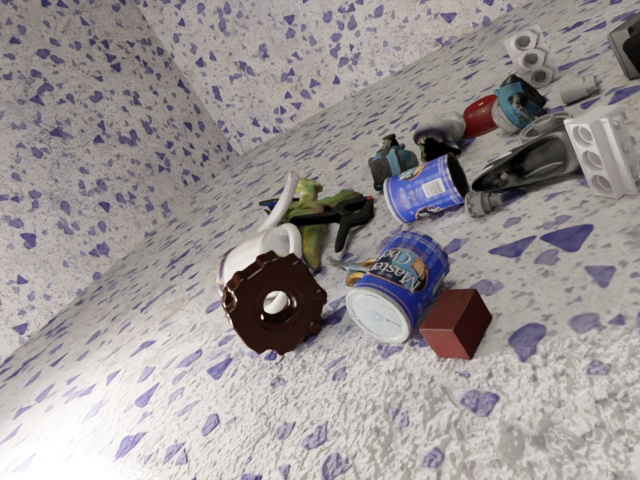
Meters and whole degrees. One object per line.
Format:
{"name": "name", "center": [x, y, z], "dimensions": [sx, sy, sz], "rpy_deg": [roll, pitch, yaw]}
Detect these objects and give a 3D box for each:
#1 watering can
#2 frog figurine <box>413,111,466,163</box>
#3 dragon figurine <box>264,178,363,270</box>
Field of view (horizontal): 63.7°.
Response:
{"name": "watering can", "center": [-0.123, 0.020, 1.150], "dimensions": [0.222, 0.103, 0.356], "rpy_deg": [-24, 48, 35]}
{"name": "frog figurine", "center": [0.309, -0.278, 1.296], "dimensions": [0.135, 0.122, 0.163], "rpy_deg": [-41, 17, 54]}
{"name": "dragon figurine", "center": [0.004, -0.065, 1.300], "dimensions": [0.244, 0.120, 0.417], "rpy_deg": [-30, 34, -10]}
